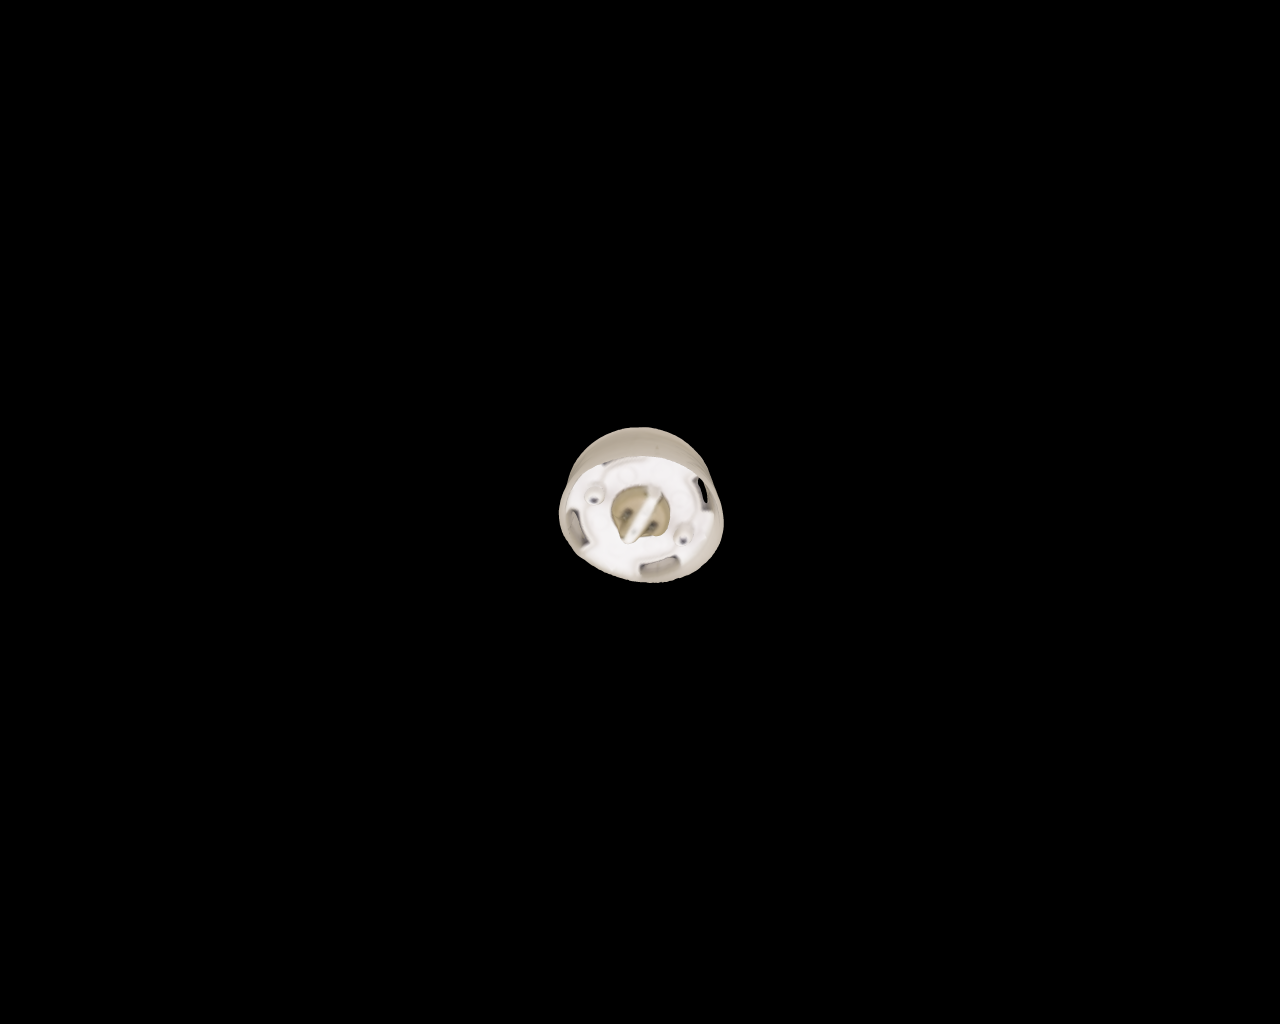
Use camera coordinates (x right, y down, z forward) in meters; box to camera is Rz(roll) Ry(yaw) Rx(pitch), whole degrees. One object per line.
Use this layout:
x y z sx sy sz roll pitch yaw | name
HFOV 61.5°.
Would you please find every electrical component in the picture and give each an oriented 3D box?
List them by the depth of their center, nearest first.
0.001 -0.003 0.650 0.099 0.099 0.064 0 27 0 | electrical component
